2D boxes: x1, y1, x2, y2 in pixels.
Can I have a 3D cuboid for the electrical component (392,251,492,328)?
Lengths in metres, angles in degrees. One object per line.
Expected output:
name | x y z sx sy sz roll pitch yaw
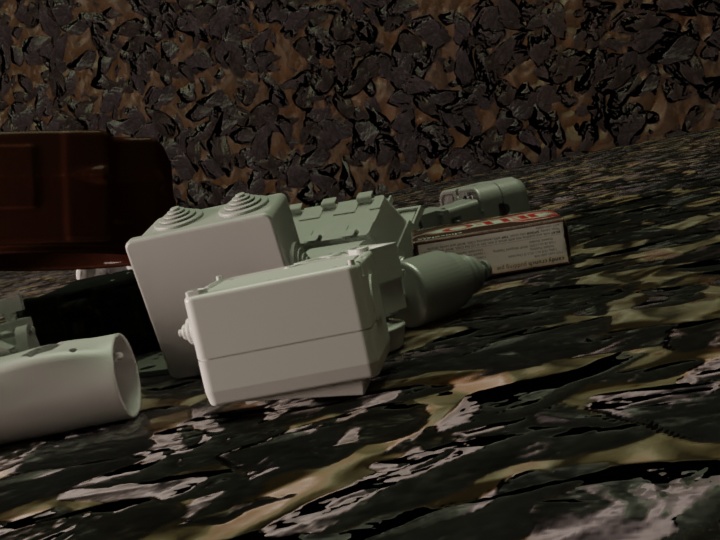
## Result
electrical component | 0.049 0.008 0.646 0.078 0.040 0.040 -16 7 -39

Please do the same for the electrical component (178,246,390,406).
electrical component | -0.037 0.030 0.506 0.096 0.061 0.061 -11 6 8

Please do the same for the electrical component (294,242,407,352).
electrical component | -0.002 0.018 0.581 0.066 0.055 0.048 -16 7 -35

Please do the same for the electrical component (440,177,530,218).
electrical component | 0.127 -0.060 1.070 0.059 0.053 0.095 -14 6 -19

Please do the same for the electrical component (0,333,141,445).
electrical component | -0.153 0.059 0.559 0.077 0.043 0.079 -12 5 3

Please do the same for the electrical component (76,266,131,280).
electrical component | -0.213 0.003 0.955 0.054 0.095 0.059 -11 6 12

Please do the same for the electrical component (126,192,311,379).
electrical component | -0.075 0.008 0.624 0.100 0.099 0.048 -11 20 13

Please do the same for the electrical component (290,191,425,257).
electrical component | -0.015 -0.023 0.893 0.121 0.063 0.078 -6 49 42

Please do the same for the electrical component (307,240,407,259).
electrical component | 0.000 0.000 0.807 0.081 0.043 0.043 -8 7 33

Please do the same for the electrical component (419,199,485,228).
electrical component | 0.082 -0.041 1.014 0.064 0.042 0.081 -19 10 -16
